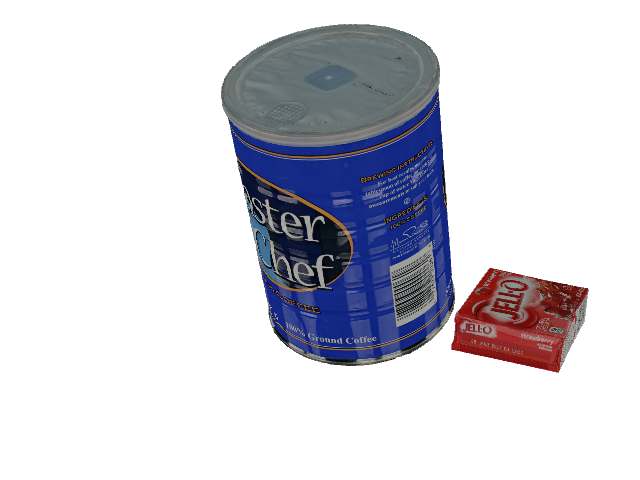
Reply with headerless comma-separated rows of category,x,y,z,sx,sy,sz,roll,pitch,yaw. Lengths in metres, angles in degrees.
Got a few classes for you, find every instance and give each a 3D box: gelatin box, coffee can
gelatin box,0.138,0.052,0.729,0.073,0.030,0.089,12,24,21
coffee can,0.013,-0.022,0.537,0.103,0.140,0.103,-6,37,5
